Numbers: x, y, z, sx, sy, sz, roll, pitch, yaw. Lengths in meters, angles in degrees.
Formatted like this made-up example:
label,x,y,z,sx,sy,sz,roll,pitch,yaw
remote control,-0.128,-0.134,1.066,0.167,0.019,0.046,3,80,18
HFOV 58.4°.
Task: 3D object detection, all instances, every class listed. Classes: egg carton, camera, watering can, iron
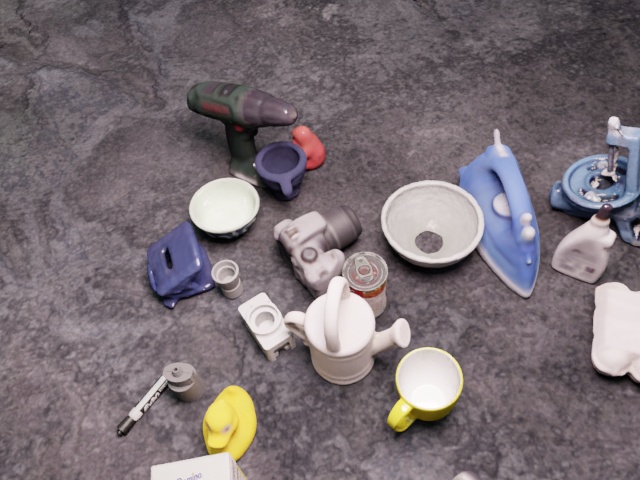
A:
label,x,y,z,sx,sy,sz,roll,pitch,yaw
egg carton,0.452,0.135,0.835,0.107,0.069,0.150,11,58,13
camera,0.009,0.003,0.945,0.137,0.101,0.143,-31,59,-15
watering can,0.036,0.122,0.807,0.173,0.194,0.101,-10,56,-1
iron,0.308,-0.050,0.928,0.118,0.141,0.258,-10,56,-1

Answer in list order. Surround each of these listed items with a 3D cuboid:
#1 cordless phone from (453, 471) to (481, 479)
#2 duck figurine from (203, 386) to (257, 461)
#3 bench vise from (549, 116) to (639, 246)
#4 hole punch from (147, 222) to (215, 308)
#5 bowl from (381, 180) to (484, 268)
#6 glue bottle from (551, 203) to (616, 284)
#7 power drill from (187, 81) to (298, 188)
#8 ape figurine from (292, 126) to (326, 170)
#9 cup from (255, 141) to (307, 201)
label,x,y,z,sx,sy,sz,roll,pitch,yaw
cordless phone,0.186,0.341,0.652,0.094,0.185,0.147,-36,60,-17
duck figurine,-0.132,0.250,0.802,0.077,0.086,0.104,4,57,8
bench vise,0.487,-0.099,0.898,0.207,0.220,0.121,8,57,11
hole punch,-0.237,0.040,0.950,0.101,0.091,0.108,-20,57,-8
bowl,0.185,-0.015,0.957,0.167,0.075,0.167,-2,56,4
glue bottle,0.409,0.001,0.866,0.078,0.173,0.037,25,62,21
power drill,-0.126,-0.193,1.025,0.229,0.209,0.076,24,62,20
ape figurine,-0.029,-0.179,1.076,0.076,0.092,0.078,22,61,19
cup,-0.062,-0.106,1.029,0.091,0.095,0.117,-13,56,-3
